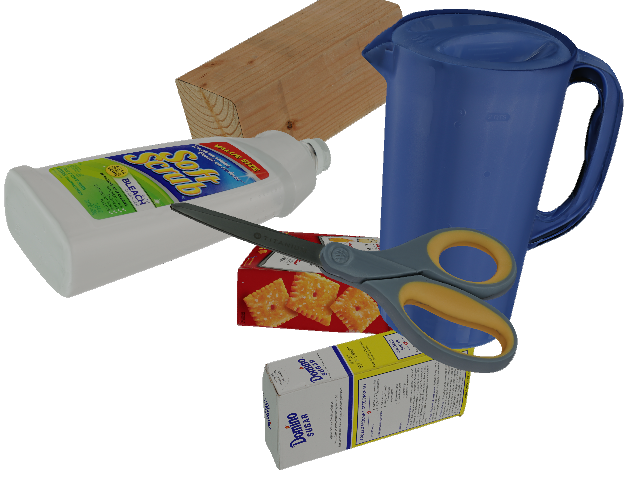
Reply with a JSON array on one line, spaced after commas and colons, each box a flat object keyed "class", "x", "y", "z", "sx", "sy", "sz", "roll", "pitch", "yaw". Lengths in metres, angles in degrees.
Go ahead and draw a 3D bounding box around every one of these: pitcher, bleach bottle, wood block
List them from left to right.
[{"class": "bleach bottle", "x": -0.102, "y": -0.039, "z": 0.810, "sx": 0.250, "sy": 0.068, "sz": 0.103, "roll": -21, "pitch": 51, "yaw": -34}, {"class": "wood block", "x": -0.020, "y": -0.148, "z": 1.003, "sx": 0.205, "sy": 0.091, "sz": 0.090, "roll": -35, "pitch": 41, "yaw": -28}, {"class": "pitcher", "x": 0.117, "y": -0.042, "z": 0.804, "sx": 0.144, "sy": 0.243, "sz": 0.149, "roll": -20, "pitch": 37, "yaw": -36}]

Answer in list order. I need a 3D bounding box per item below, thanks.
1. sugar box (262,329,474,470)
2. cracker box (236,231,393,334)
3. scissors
[{"class": "sugar box", "x": 0.039, "y": 0.126, "z": 0.901, "sx": 0.176, "sy": 0.093, "sz": 0.048, "roll": -11, "pitch": 39, "yaw": -16}, {"class": "cracker box", "x": 0.030, "y": 0.046, "z": 1.140, "sx": 0.214, "sy": 0.072, "sz": 0.164, "roll": 4, "pitch": 15, "yaw": 6}, {"class": "scissors", "x": 0.025, "y": 0.002, "z": 0.596, "sx": 0.202, "sy": 0.096, "sz": 0.016, "roll": 31, "pitch": -36, "yaw": 9}]
